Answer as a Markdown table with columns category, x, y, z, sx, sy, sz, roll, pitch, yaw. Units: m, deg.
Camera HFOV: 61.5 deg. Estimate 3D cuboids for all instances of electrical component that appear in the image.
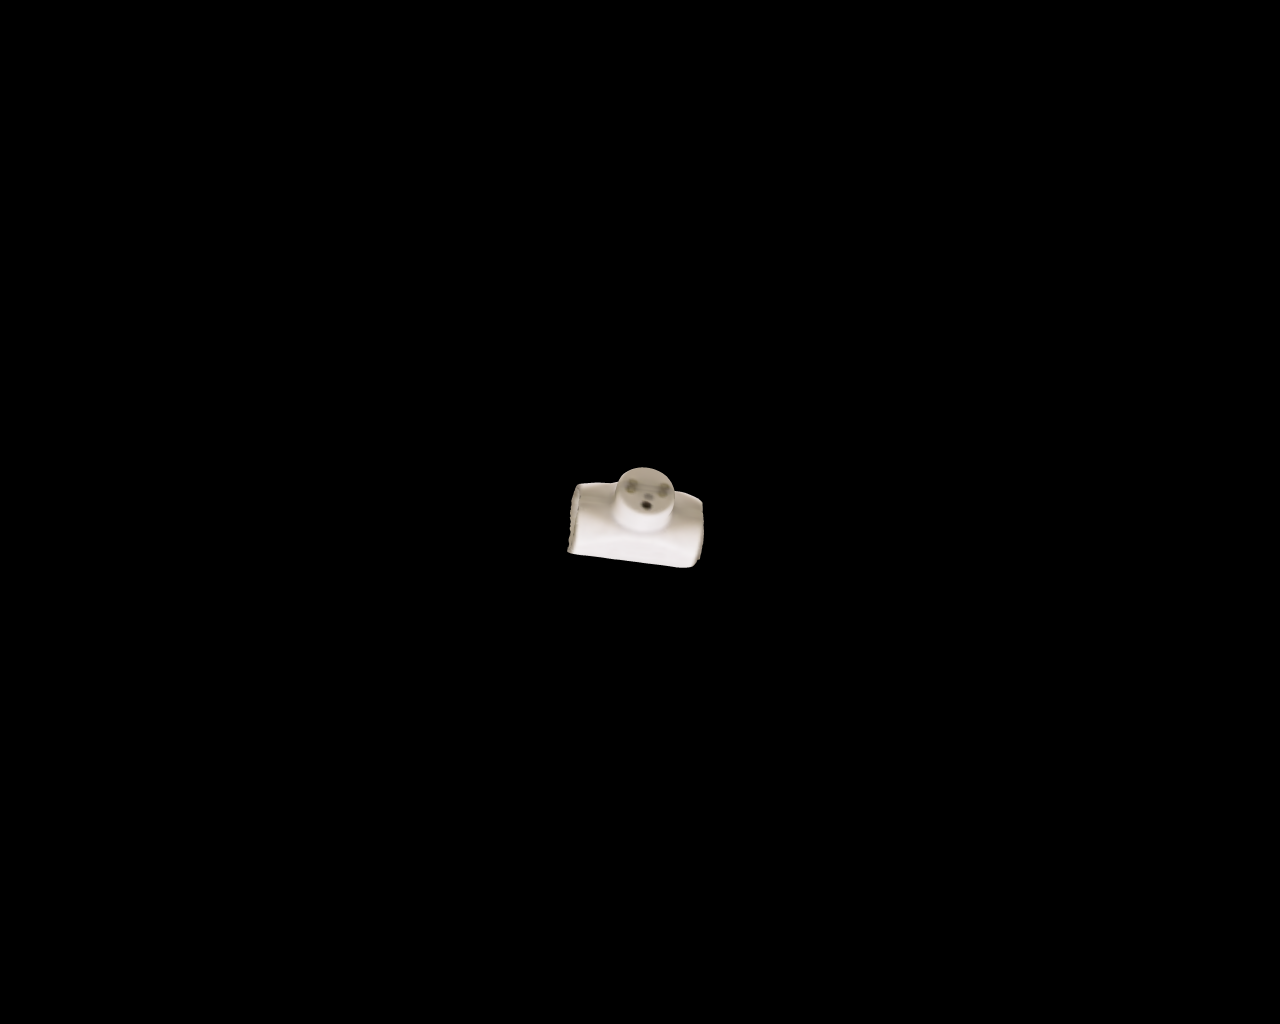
| category | x | y | z | sx | sy | sz | roll | pitch | yaw |
| --- | --- | --- | --- | --- | --- | --- | --- | --- | --- |
| electrical component | 0.001 | -0.003 | 0.650 | 0.077 | 0.044 | 0.079 | 7 | -39 | -9 |
